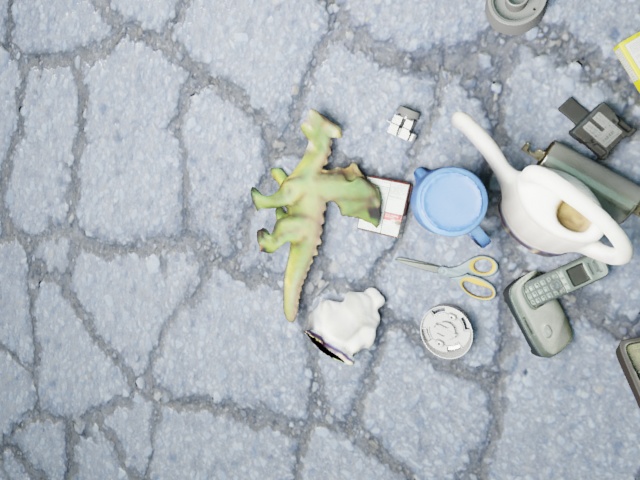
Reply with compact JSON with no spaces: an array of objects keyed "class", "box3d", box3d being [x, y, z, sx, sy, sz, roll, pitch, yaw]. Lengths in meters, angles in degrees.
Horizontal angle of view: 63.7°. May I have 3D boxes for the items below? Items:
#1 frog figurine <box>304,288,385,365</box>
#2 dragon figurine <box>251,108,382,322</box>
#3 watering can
[{"class":"frog figurine","box3d":[0.057,0.163,1.053,0.138,0.120,0.162,29,67,22]},{"class":"dragon figurine","box3d":[0.003,-0.051,1.022,0.242,0.123,0.410,-11,91,21]},{"class":"watering can","box3d":[0.354,-0.077,0.867,0.350,0.222,0.104,42,86,13]}]
